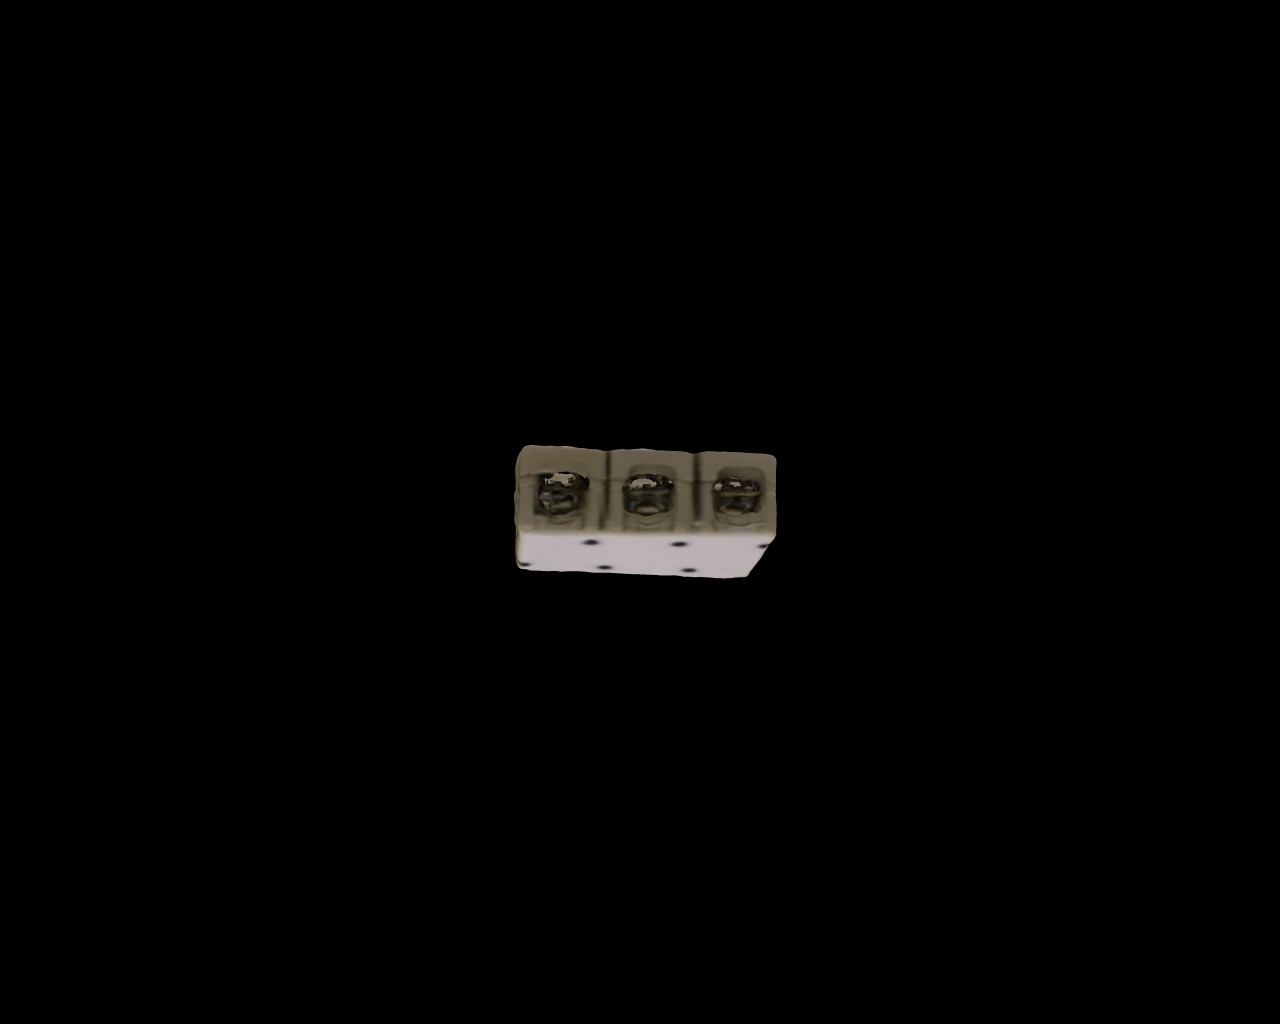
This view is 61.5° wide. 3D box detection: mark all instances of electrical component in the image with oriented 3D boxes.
[{"bbox_3d":[0.001,-0.003,0.650,0.150,0.062,0.089,2,-19,-7],"label":"electrical component"}]
